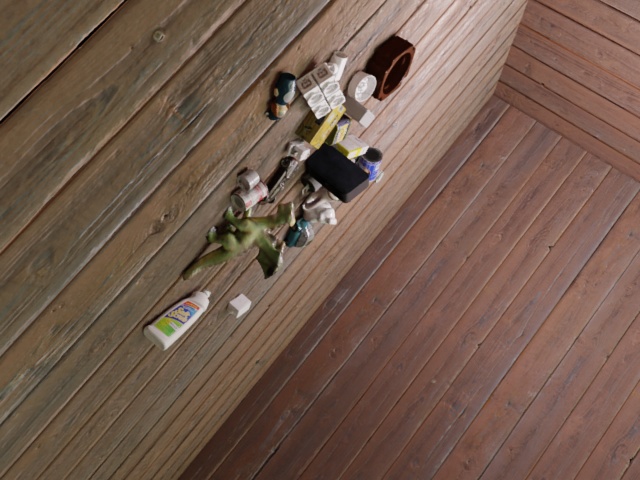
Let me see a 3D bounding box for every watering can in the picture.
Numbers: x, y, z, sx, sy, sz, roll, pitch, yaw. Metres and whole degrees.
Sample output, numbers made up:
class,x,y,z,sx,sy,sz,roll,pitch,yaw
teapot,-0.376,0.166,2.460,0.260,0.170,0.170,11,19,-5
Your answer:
class,x,y,z,sx,sy,sz,roll,pitch,yaw
watering can,0.075,-0.244,2.116,0.352,0.103,0.224,-45,-159,-23

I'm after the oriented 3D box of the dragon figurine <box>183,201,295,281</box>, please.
class,x,y,z,sx,sy,sz,roll,pitch,yaw
dragon figurine,-0.232,0.027,1.665,0.412,0.244,0.121,-53,169,-4

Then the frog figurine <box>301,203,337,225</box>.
class,x,y,z,sx,sy,sz,roll,pitch,yaw
frog figurine,0.007,-0.110,2.192,0.139,0.160,0.120,-33,157,-51
